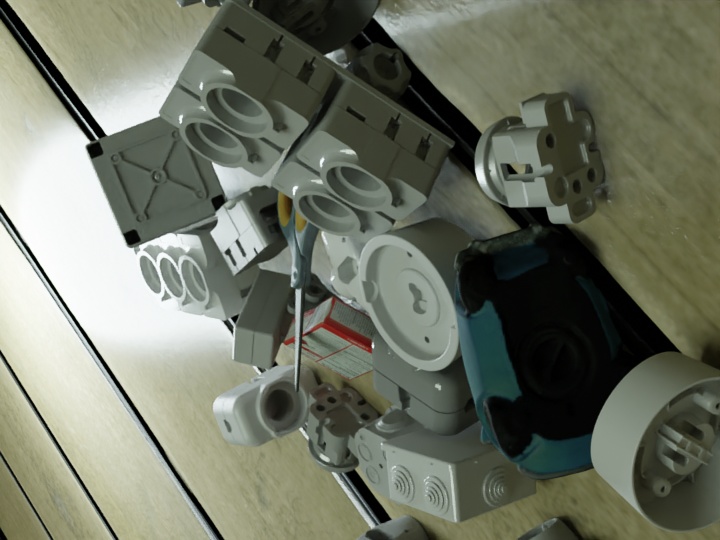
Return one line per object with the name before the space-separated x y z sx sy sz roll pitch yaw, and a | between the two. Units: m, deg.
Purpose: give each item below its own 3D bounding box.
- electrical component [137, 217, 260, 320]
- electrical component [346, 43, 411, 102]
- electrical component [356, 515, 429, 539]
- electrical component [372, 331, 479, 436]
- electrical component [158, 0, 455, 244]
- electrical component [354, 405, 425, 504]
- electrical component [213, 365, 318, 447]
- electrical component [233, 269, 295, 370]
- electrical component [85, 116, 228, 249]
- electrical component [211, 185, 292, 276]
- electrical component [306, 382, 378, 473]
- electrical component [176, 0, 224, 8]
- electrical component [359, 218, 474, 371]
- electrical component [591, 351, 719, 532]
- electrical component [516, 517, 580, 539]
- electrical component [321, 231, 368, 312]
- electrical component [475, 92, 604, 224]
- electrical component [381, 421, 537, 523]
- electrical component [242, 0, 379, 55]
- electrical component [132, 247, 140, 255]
electrical component | -0.169 -0.004 1.113 0.150 0.062 0.089 6 116 54
electrical component | 0.007 -0.134 0.784 0.043 0.043 0.062 61 150 5
electrical component | 0.034 0.268 0.994 0.079 0.077 0.043 5 115 54
electrical component | 0.055 0.079 0.853 0.095 0.054 0.059 31 135 41
electrical component | -0.043 -0.098 0.771 0.186 0.060 0.105 32 153 -12
electrical component | 0.037 0.160 0.938 0.080 0.051 0.080 34 138 39
electrical component | -0.087 0.133 1.058 0.059 0.095 0.053 -9 104 57
electrical component | -0.070 0.050 1.005 0.076 0.083 0.047 13 133 4
electrical component | -0.196 -0.089 1.041 0.056 0.109 0.108 -168 55 -79
electrical component | -0.096 -0.040 0.992 0.055 0.050 0.089 61 148 4
electrical component | -0.018 0.152 1.009 0.078 0.058 0.057 41 139 33
electrical component | -0.123 -0.244 0.891 0.076 0.047 0.065 55 147 14
electrical component | 0.057 0.013 0.797 0.108 0.060 0.108 35 138 39
electrical component | 0.188 0.100 0.636 0.064 0.099 0.099 35 139 47
electrical component | 0.162 0.228 0.812 0.077 0.043 0.079 59 148 8
electrical component | 0.000 0.000 0.887 0.077 0.043 0.079 58 148 11
electrical component | 0.109 -0.068 0.668 0.057 0.058 0.078 3 114 52
electrical component | 0.078 0.153 0.832 0.100 0.100 0.048 5 103 54
electrical component | -0.044 -0.195 0.767 0.064 0.099 0.099 53 147 30
electrical component | -0.243 -0.048 1.207 0.062 0.048 0.048 54 147 29
